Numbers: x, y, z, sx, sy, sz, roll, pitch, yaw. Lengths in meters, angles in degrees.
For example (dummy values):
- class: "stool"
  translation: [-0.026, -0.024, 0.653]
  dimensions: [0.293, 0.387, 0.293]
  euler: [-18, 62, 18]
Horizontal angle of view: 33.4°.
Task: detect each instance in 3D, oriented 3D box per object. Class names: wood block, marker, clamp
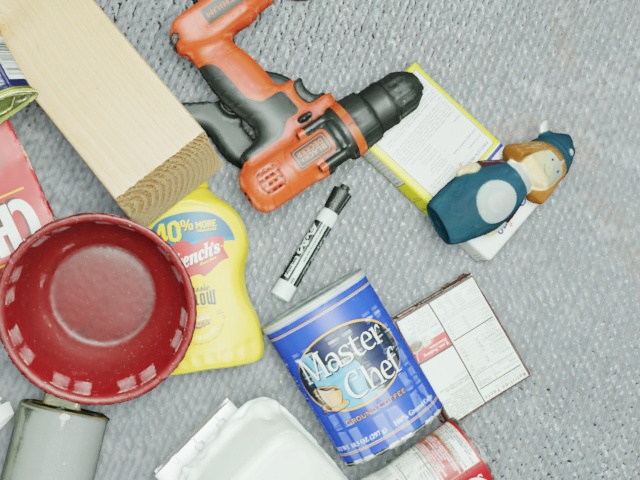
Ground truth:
- class: "wood block"
  translation: [-0.185, -0.122, 0.898]
  dimensions: [0.091, 0.090, 0.206]
  euler: [-39, 75, -5]
- class: "marker"
  translation: [-0.006, 0.001, 0.978]
  dimensions: [0.020, 0.020, 0.121]
  euler: [31, 81, -5]
- class: "clamp"
  translation: [-0.077, -0.135, 0.971]
  dimensions: [0.210, 0.036, 0.164]
  euler: [26, 82, -2]

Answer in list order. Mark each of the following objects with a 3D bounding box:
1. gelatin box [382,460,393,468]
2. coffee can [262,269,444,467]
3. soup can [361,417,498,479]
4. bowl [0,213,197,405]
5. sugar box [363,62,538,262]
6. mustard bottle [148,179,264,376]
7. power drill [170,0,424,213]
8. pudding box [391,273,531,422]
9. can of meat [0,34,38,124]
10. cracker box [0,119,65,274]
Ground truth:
- class: "gelatin box"
  translation: [0.096, 0.225, 0.968]
  dimensions: [0.089, 0.030, 0.073]
  euler: [-34, 89, -10]
- class: "coffee can"
  translation: [0.029, 0.110, 0.931]
  dimensions: [0.102, 0.103, 0.140]
  euler: [-31, 90, -10]
- class: "soup can"
  translation: [0.092, 0.208, 0.918]
  dimensions: [0.102, 0.068, 0.068]
  euler: [-32, 90, -9]
- class: "bowl"
  translation: [-0.183, 0.052, 0.885]
  dimensions: [0.162, 0.055, 0.162]
  euler: [-1, 102, -5]
- class: "sugar box"
  translation: [0.117, -0.071, 0.991]
  dimensions: [0.176, 0.048, 0.093]
  euler: [44, 81, -6]
- class: "mustard bottle"
  translation: [-0.109, 0.019, 0.941]
  dimensions: [0.096, 0.058, 0.191]
  euler: [-9, 85, 3]
- class: "power drill"
  translation: [-0.027, -0.143, 0.928]
  dimensions: [0.184, 0.057, 0.187]
  euler: [-35, 88, -8]
- class: "pudding box"
  translation: [0.126, 0.100, 0.979]
  dimensions: [0.090, 0.039, 0.113]
  euler: [-30, 92, -11]
- class: "can of meat"
  translation: [-0.287, -0.126, 0.842]
  dimensions: [0.102, 0.057, 0.084]
  euler: [-30, 89, 20]
- class: "cracker box"
  translation: [-0.332, -0.054, 0.908]
  dimensions: [0.164, 0.072, 0.214]
  euler: [-25, 89, -11]
